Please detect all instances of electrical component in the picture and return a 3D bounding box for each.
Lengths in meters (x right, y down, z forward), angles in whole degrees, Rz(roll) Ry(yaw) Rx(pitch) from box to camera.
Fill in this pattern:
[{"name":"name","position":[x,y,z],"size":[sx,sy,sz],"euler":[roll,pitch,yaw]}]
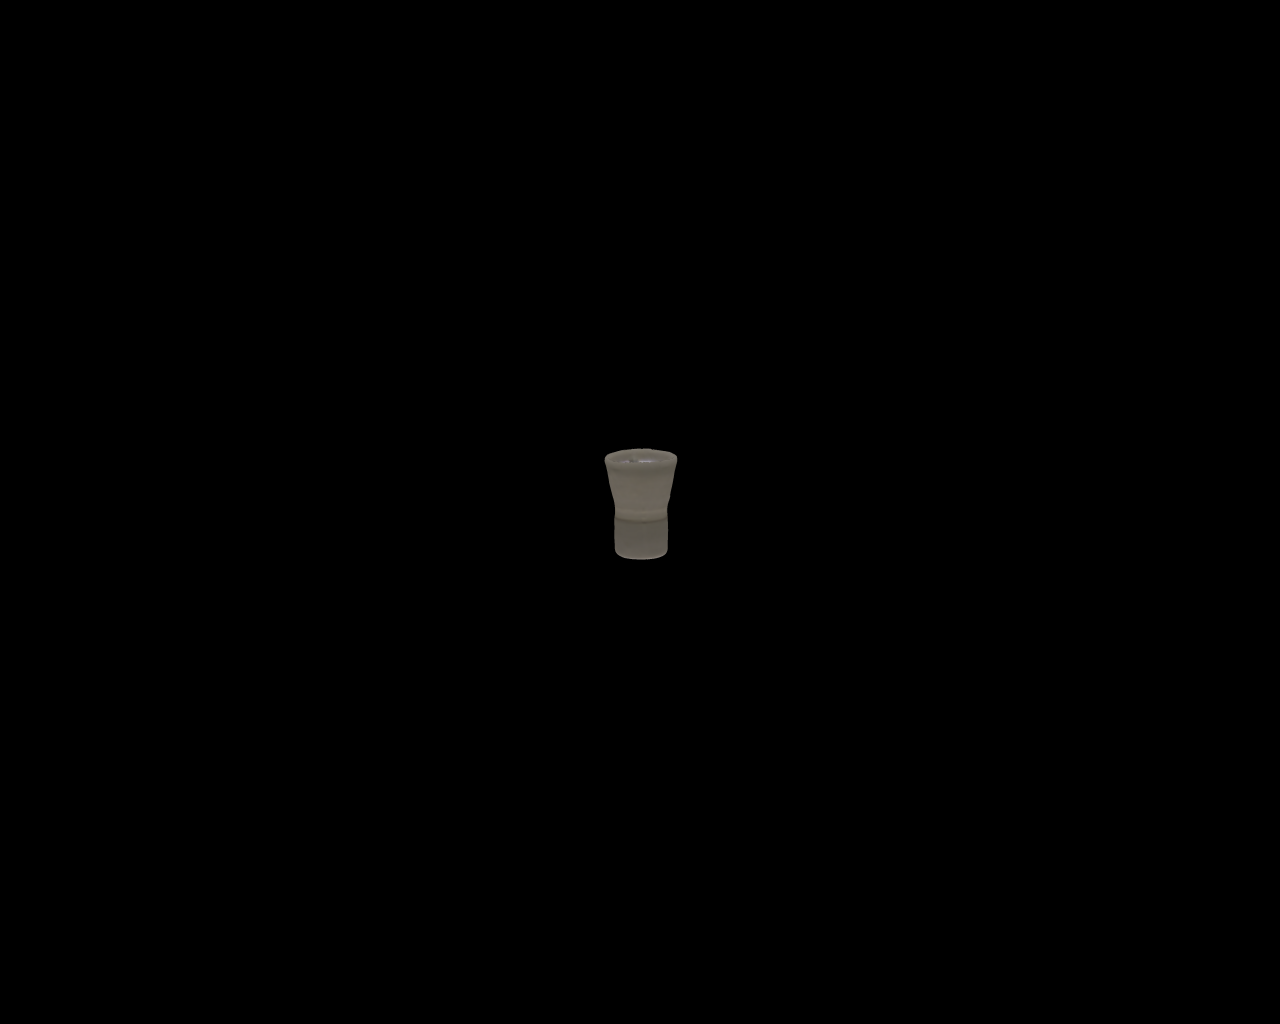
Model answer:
[{"name":"electrical component","position":[0.001,-0.003,0.650],"size":[0.044,0.065,0.044],"euler":[0,13,0]}]
